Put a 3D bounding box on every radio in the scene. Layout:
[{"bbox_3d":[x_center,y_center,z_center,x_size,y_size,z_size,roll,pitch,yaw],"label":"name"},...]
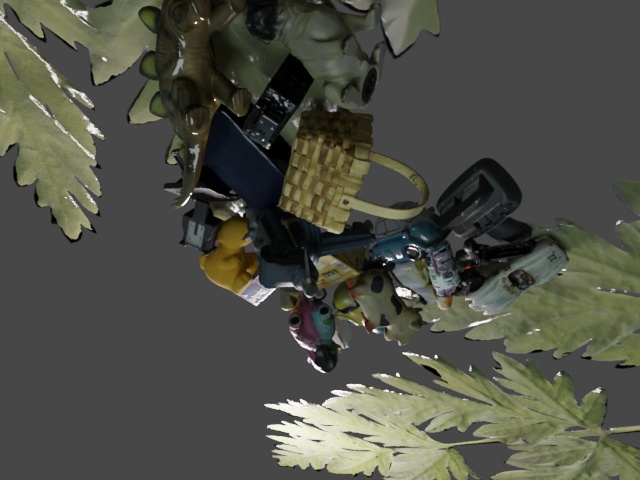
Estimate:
[{"bbox_3d":[-0.137,-0.161,0.986,0.131,0.073,0.229,-19,128,39],"label":"radio"}]

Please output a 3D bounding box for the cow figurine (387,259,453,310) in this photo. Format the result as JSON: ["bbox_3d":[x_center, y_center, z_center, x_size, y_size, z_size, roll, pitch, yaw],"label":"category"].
[{"bbox_3d":[0.206,0.087,1.118,0.098,0.068,0.167,-10,128,42],"label":"cow figurine"}]

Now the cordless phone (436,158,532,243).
[{"bbox_3d":[0.308,-0.047,0.918,0.184,0.089,0.146,21,143,-17],"label":"cordless phone"}]

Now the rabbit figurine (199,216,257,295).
[{"bbox_3d":[-0.200,0.010,1.209,0.162,0.122,0.173,31,128,4],"label":"rabbit figurine"}]

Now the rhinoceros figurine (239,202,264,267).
[{"bbox_3d":[-0.107,0.000,1.110,0.112,0.073,0.190,5,111,49],"label":"rhinoceros figurine"}]

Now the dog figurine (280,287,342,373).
[{"bbox_3d":[-0.014,0.207,1.282,0.108,0.192,0.219,-20,136,-3],"label":"dog figurine"}]

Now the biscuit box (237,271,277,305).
[{"bbox_3d":[-0.127,0.088,1.283,0.059,0.063,0.202,33,140,-12],"label":"biscuit box"}]

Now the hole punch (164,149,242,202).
[{"bbox_3d":[-0.234,-0.127,1.074,0.142,0.092,0.115,-2,166,23],"label":"hole punch"}]

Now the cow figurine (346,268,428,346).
[{"bbox_3d":[0.147,0.144,1.152,0.127,0.085,0.194,-24,113,10],"label":"cow figurine"}]

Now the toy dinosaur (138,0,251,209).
[{"bbox_3d":[-0.198,-0.237,0.821,0.199,0.105,0.470,35,126,42],"label":"toy dinosaur"}]

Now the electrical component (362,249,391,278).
[{"bbox_3d":[0.115,0.055,1.161,0.063,0.021,0.093,-8,134,33],"label":"electrical component"}]

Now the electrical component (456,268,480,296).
[{"bbox_3d":[0.304,0.096,1.099,0.078,0.045,0.102,-1,136,24],"label":"electrical component"}]

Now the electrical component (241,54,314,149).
[{"bbox_3d":[-0.067,-0.211,0.841,0.058,0.134,0.115,31,143,-10],"label":"electrical component"}]

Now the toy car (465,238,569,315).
[{"bbox_3d":[0.363,0.072,1.002,0.073,0.056,0.201,37,119,-18],"label":"toy car"}]

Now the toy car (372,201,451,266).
[{"bbox_3d":[0.158,-0.021,0.999,0.162,0.109,0.102,-15,107,52],"label":"toy car"}]

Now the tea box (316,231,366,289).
[{"bbox_3d":[0.006,0.046,1.149,0.098,0.068,0.170,34,145,-28],"label":"tea box"}]

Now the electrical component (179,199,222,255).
[{"bbox_3d":[-0.248,-0.035,1.122,0.075,0.048,0.119,19,116,11],"label":"electrical component"}]

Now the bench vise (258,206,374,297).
[{"bbox_3d":[-0.003,0.006,0.972,0.241,0.224,0.128,-10,120,-21],"label":"bench vise"}]

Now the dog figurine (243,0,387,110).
[{"bbox_3d":[-0.013,-0.275,0.785,0.191,0.121,0.172,22,141,24],"label":"dog figurine"}]

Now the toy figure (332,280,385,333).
[{"bbox_3d":[0.113,0.157,1.238,0.180,0.082,0.089,32,130,-5],"label":"toy figure"}]
